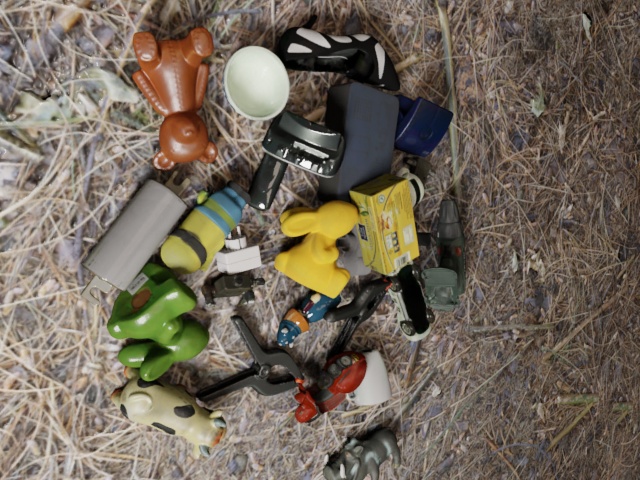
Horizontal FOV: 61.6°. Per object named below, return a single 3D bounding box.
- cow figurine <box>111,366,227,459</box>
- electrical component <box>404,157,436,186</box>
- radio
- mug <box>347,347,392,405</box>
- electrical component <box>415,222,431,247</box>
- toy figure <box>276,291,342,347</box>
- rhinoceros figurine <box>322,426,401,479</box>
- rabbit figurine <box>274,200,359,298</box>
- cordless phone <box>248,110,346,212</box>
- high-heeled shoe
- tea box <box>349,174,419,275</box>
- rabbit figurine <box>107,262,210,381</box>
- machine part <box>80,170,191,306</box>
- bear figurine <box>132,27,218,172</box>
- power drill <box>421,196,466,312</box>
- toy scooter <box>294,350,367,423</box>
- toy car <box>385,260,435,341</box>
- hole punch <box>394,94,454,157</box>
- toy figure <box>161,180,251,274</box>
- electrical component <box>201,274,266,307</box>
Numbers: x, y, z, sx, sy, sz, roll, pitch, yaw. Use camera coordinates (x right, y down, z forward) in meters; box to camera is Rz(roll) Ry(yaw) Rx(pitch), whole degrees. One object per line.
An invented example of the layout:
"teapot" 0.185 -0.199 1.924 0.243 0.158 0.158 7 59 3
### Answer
"cow figurine" -0.235 0.284 0.884 0.194 0.127 0.085 36 80 -30
"electrical component" 0.218 -0.146 1.189 0.094 0.021 0.063 18 87 -35
"radio" 0.077 -0.183 1.061 0.131 0.073 0.229 3 97 -35
"mug" 0.093 0.287 1.139 0.109 0.081 0.107 -9 90 -25
"electrical component" 0.184 -0.006 1.170 0.119 0.048 0.074 -3 99 -34
"toy figure" -0.027 0.148 1.047 0.154 0.058 0.064 -35 110 -20
"rhinoceros figurine" 0.093 0.472 1.162 0.190 0.073 0.112 -19 108 -31
"rabbit figurine" -0.002 -0.003 1.007 0.162 0.122 0.173 30 100 -11
"cordless phone" -0.045 -0.125 0.962 0.147 0.089 0.184 23 93 -2
"high-heeled shoe" 0.042 -0.318 0.998 0.248 0.086 0.145 31 60 -16
"tea box" 0.127 -0.031 1.039 0.098 0.068 0.169 -26 117 -27
"rabbit figurine" -0.246 0.148 0.867 0.159 0.121 0.170 -54 136 -21
"machine part" -0.287 -0.009 0.838 0.079 0.079 0.243 42 75 -31
"bear figurine" -0.218 -0.209 0.829 0.120 0.132 0.195 -10 97 -21
"power drill" 0.276 0.043 1.183 0.207 0.086 0.231 -61 145 -60
"toy scooter" 0.011 0.282 1.042 0.184 0.075 0.135 -45 150 -1
"toy car" 0.199 0.132 1.197 0.073 0.056 0.201 -27 109 -22
"hole punch" 0.207 -0.239 1.132 0.142 0.092 0.115 12 94 -38
"toy figure" -0.191 -0.024 0.892 0.082 0.089 0.180 37 76 14
"electrical component" -0.156 0.092 0.949 0.102 0.078 0.045 2 71 -40
